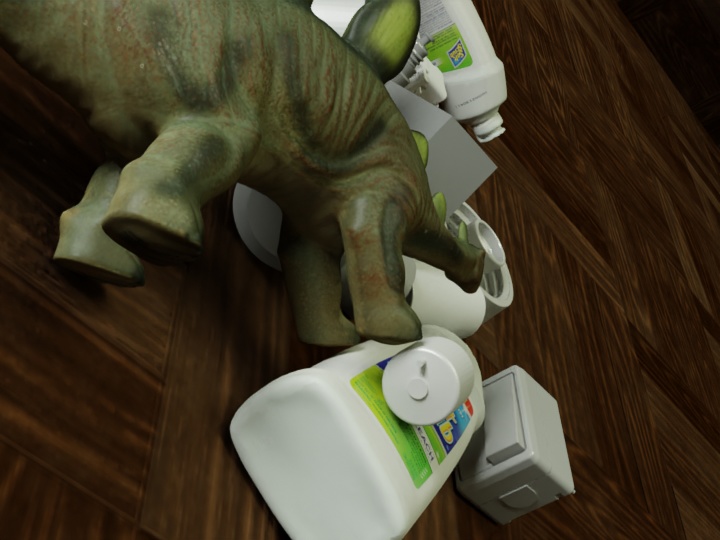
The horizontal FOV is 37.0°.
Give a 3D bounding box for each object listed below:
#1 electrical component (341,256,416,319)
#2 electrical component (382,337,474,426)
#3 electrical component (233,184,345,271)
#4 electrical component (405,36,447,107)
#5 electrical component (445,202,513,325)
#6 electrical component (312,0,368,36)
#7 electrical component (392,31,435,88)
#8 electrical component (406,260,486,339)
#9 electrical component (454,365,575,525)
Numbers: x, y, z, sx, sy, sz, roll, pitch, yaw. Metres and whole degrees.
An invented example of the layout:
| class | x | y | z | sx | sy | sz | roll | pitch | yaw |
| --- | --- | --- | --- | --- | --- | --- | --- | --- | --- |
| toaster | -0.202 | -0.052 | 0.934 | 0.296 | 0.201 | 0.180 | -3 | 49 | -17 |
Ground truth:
| class | x | y | z | sx | sy | sz | roll | pitch | yaw |
| --- | --- | --- | --- | --- | --- | --- | --- | --- | --- |
| electrical component | 0.000 | 0.000 | 0.687 | 0.047 | 0.055 | 0.055 | 41 | 30 | -27 |
| electrical component | 0.040 | 0.054 | 0.557 | 0.040 | 0.040 | 0.078 | 61 | 20 | 5 |
| electrical component | -0.032 | -0.041 | 0.643 | 0.080 | 0.080 | 0.051 | 53 | 20 | -12 |
| electrical component | 0.048 | -0.181 | 0.997 | 0.064 | 0.042 | 0.081 | 42 | 30 | -37 |
| electrical component | 0.076 | -0.008 | 0.830 | 0.108 | 0.060 | 0.108 | 43 | 29 | -31 |
| electrical component | -0.019 | -0.134 | 0.650 | 0.099 | 0.064 | 0.099 | 2 | 90 | -83 |
| electrical component | 0.030 | -0.176 | 0.923 | 0.040 | 0.078 | 0.040 | 49 | 12 | -14 |
| electrical component | 0.040 | 0.009 | 0.753 | 0.077 | 0.043 | 0.079 | 11 | 43 | -44 |
| electrical component | 0.099 | 0.112 | 0.735 | 0.061 | 0.062 | 0.096 | 42 | 29 | -33 |
